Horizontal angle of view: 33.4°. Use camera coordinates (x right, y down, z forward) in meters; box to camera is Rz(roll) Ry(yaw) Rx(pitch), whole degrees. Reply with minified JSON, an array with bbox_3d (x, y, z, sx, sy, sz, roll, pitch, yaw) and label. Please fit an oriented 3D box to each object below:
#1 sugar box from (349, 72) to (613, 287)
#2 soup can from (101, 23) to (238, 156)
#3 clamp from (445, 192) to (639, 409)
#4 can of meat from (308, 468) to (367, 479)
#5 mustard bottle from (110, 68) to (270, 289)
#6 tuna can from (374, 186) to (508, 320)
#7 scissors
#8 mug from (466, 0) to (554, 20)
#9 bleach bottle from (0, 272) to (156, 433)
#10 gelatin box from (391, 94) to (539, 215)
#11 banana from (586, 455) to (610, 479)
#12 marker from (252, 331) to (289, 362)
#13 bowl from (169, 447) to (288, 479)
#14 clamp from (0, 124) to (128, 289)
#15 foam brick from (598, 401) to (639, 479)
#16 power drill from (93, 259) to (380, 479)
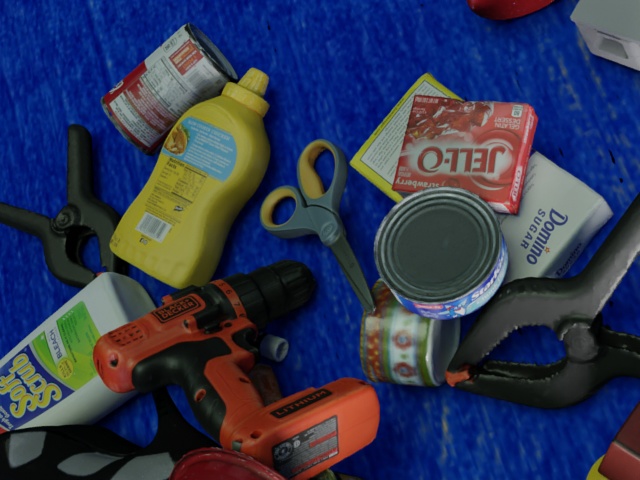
[{"bbox_3d":[0.115,-0.038,0.781,0.176,0.048,0.093,42,95,27],"label":"sugar box"},{"bbox_3d":[-0.130,-0.130,0.925,0.102,0.068,0.068,-39,60,11],"label":"soup can"},{"bbox_3d":[0.173,0.049,0.693,0.210,0.036,0.164,-15,104,29],"label":"clamp"},{"bbox_3d":[0.018,0.207,0.728,0.057,0.083,0.102,-35,61,13],"label":"can of meat"},{"bbox_3d":[-0.095,-0.056,0.887,0.096,0.058,0.191,26,87,37],"label":"mustard bottle"},{"bbox_3d":[0.081,0.009,0.712,0.086,0.033,0.086,-9,62,16],"label":"tuna can"},{"bbox_3d":[-0.005,0.001,0.809,0.096,0.016,0.202,-35,38,26],"label":"scissors"},{"bbox_3d":[0.137,-0.223,0.791,0.093,0.117,0.081,-18,71,14],"label":"mug"},{"bbox_3d":[-0.238,0.138,0.898,0.251,0.068,0.103,-39,62,14],"label":"bleach bottle"},{"bbox_3d":[0.102,-0.061,0.749,0.089,0.030,0.073,9,80,28],"label":"gelatin box"},{"bbox_3d":[0.210,0.211,0.653,0.070,0.037,0.198,-30,62,16],"label":"banana"},{"bbox_3d":[-0.079,0.072,0.860,0.121,0.020,0.020,17,82,30],"label":"marker"},{"bbox_3d":[-0.052,0.211,0.661,0.162,0.055,0.162,20,126,30],"label":"bowl"},{"bbox_3d":[-0.231,-0.011,0.955,0.120,0.039,0.171,-36,61,13],"label":"clamp"},{"bbox_3d":[0.218,0.134,0.649,0.078,0.053,0.051,32,64,19],"label":"foam brick"},{"bbox_3d":[-0.043,0.089,0.752,0.184,0.057,0.188,-25,37,-26],"label":"power drill"}]
